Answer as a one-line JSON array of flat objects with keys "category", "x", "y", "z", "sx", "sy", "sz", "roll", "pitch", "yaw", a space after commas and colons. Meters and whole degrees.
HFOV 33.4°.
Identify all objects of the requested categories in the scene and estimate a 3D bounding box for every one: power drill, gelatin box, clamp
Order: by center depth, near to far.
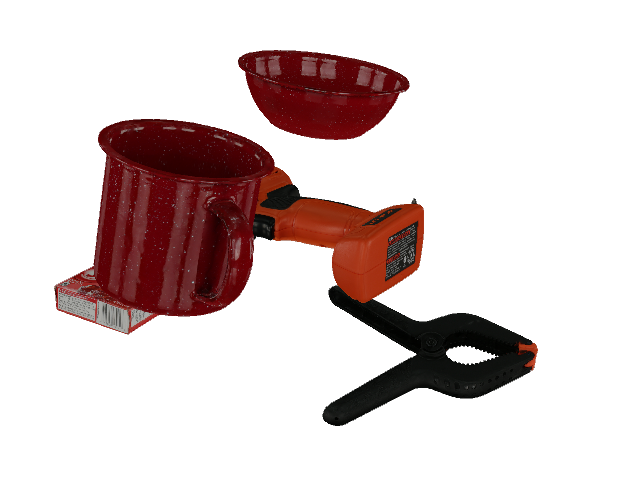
[{"category": "power drill", "x": -0.029, "y": -0.007, "z": 0.819, "sx": 0.188, "sy": 0.057, "sz": 0.184, "roll": 16, "pitch": 26, "yaw": 29}, {"category": "clamp", "x": 0.100, "y": 0.116, "z": 1.021, "sx": 0.210, "sy": 0.164, "sz": 0.036, "roll": 6, "pitch": -43, "yaw": 7}, {"category": "gelatin box", "x": -0.198, "y": 0.053, "z": 1.025, "sx": 0.089, "sy": 0.030, "sz": 0.073, "roll": 16, "pitch": 25, "yaw": 24}]

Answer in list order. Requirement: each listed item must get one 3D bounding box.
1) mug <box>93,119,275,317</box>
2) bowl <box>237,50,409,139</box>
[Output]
[{"category": "mug", "x": -0.070, "y": -0.007, "z": 0.564, "sx": 0.093, "sy": 0.081, "sz": 0.117, "roll": -6, "pitch": 28, "yaw": -37}, {"category": "bowl", "x": 0.000, "y": -0.134, "z": 1.001, "sx": 0.162, "sy": 0.055, "sz": 0.162, "roll": 7, "pitch": 21, "yaw": -3}]
